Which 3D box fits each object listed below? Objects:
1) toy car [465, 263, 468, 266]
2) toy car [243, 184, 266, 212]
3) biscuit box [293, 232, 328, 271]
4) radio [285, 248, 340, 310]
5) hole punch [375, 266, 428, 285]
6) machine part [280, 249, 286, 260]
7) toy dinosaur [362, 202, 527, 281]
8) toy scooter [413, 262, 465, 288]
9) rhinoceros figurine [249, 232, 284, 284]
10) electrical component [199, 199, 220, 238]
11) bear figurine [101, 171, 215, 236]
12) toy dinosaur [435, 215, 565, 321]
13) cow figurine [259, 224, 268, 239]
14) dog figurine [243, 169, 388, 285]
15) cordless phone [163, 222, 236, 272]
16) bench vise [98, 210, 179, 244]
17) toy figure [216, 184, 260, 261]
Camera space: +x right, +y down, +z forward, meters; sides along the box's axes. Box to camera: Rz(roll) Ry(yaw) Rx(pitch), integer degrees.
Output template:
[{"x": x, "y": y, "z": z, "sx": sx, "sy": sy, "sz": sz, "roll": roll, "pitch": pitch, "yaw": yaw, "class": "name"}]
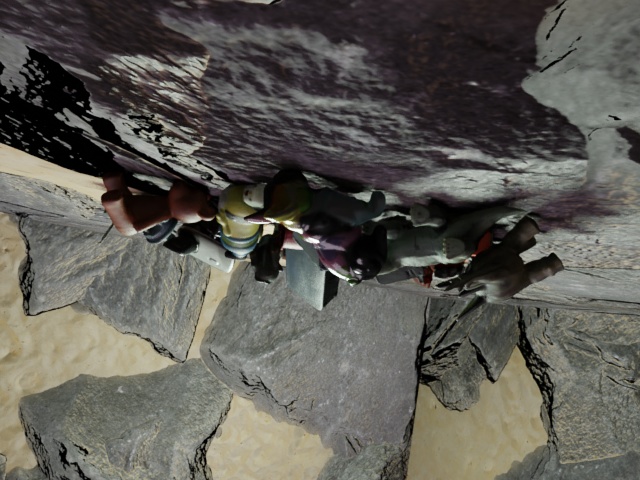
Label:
[{"x": 0.368, "y": 0.056, "z": 1.419, "sx": 0.089, "sy": 0.053, "sz": 0.202, "roll": 15, "pitch": 173, "yaw": -16, "class": "toy car"}, {"x": -0.041, "y": -0.064, "z": 0.978, "sx": 0.201, "sy": 0.056, "sz": 0.074, "roll": 10, "pitch": 179, "yaw": -28, "class": "toy car"}, {"x": -0.002, "y": -0.003, "z": 1.056, "sx": 0.059, "sy": 0.062, "sz": 0.203, "roll": -7, "pitch": -159, "yaw": -16, "class": "biscuit box"}, {"x": -0.017, "y": 0.067, "z": 1.334, "sx": 0.131, "sy": 0.073, "sz": 0.229, "roll": 35, "pitch": 149, "yaw": 23, "class": "radio"}, {"x": 0.171, "y": 0.026, "z": 1.180, "sx": 0.116, "sy": 0.142, "sz": 0.092, "roll": -13, "pitch": -156, "yaw": 26, "class": "hole punch"}, {"x": -0.003, "y": 0.028, "z": 1.529, "sx": 0.201, "sy": 0.087, "sz": 0.201, "roll": 10, "pitch": 173, "yaw": -15, "class": "machine part"}, {"x": 0.196, "y": -0.003, "z": 0.967, "sx": 0.405, "sy": 0.131, "sz": 0.192, "roll": -6, "pitch": -178, "yaw": 39, "class": "toy dinosaur"}, {"x": 0.264, "y": 0.063, "z": 1.253, "sx": 0.184, "sy": 0.075, "sz": 0.135, "roll": -1, "pitch": -154, "yaw": -10, "class": "toy scooter"}, {"x": -0.121, "y": 0.040, "z": 1.287, "sx": 0.073, "sy": 0.112, "sz": 0.190, "roll": -12, "pitch": -160, "yaw": 2, "class": "rhinoceros figurine"}, {"x": -0.202, "y": -0.038, "z": 1.215, "sx": 0.134, "sy": 0.058, "sz": 0.115, "roll": 18, "pitch": -163, "yaw": -44, "class": "electrical component"}, {"x": -0.318, "y": -0.080, "z": 1.073, "sx": 0.196, "sy": 0.120, "sz": 0.131, "roll": -15, "pitch": 130, "yaw": -5, "class": "bear figurine"}, {"x": 0.300, "y": 0.058, "z": 0.911, "sx": 0.198, "sy": 0.105, "sz": 0.471, "roll": -36, "pitch": 160, "yaw": 13, "class": "toy dinosaur"}, {"x": -0.237, "y": -0.034, "z": 1.348, "sx": 0.195, "sy": 0.085, "sz": 0.127, "roll": 5, "pitch": 171, "yaw": 9, "class": "cow figurine"}, {"x": -0.007, "y": -0.017, "z": 0.865, "sx": 0.219, "sy": 0.191, "sz": 0.109, "roll": -3, "pitch": -177, "yaw": -31, "class": "dog figurine"}, {"x": -0.257, "y": 0.020, "z": 1.168, "sx": 0.147, "sy": 0.088, "sz": 0.184, "roll": 29, "pitch": -173, "yaw": -1, "class": "cordless phone"}, {"x": -0.417, "y": -0.035, "z": 1.367, "sx": 0.224, "sy": 0.129, "sz": 0.240, "roll": -15, "pitch": 143, "yaw": 34, "class": "bench vise"}, {"x": -0.153, "y": -0.034, "z": 1.051, "sx": 0.089, "sy": 0.082, "sz": 0.180, "roll": -1, "pitch": 136, "yaw": -6, "class": "toy figure"}]
